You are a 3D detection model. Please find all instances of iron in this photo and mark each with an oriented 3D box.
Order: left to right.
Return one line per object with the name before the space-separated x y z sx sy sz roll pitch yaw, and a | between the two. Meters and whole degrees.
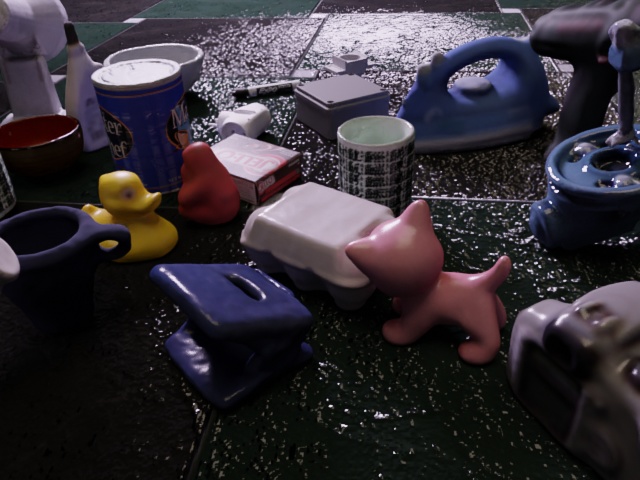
iron | 0.203 -0.209 0.785 0.259 0.141 0.118 -15 35 -18

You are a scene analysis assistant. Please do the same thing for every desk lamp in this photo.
desk lamp | -0.438 -0.265 0.845 0.118 0.214 0.203 -7 34 -7

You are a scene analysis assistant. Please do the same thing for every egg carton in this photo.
egg carton | 0.005 0.002 0.542 0.149 0.069 0.107 20 40 31

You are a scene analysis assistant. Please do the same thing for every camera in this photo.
camera | 0.220 0.082 0.378 0.137 0.101 0.142 -16 36 -20

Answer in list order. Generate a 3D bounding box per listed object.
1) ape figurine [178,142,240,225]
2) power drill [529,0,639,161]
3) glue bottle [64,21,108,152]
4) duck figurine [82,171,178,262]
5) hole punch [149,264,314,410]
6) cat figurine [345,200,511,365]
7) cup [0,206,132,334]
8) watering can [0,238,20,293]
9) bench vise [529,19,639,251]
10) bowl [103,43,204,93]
ape figurine | -0.128 -0.066 0.634 0.075 0.092 0.078 20 40 31
power drill | 0.339 -0.179 0.671 0.076 0.209 0.228 -19 37 -23
glue bottle | -0.326 -0.215 0.799 0.037 0.173 0.078 20 39 30
duck figurine | -0.203 -0.031 0.590 0.104 0.086 0.077 7 34 14
hole punch | -0.067 0.055 0.446 0.101 0.091 0.108 -27 40 -32
cat figurine | 0.087 0.027 0.455 0.127 0.118 0.067 9 35 17
cup | -0.215 0.030 0.491 0.118 0.095 0.091 -7 34 -7
watering can | -0.304 0.038 0.393 0.173 0.194 0.100 -25 39 -30
bench vise | 0.308 -0.099 0.539 0.208 0.220 0.121 -15 35 -19
bowl | -0.279 -0.282 0.988 0.167 0.075 0.167 -2 33 1
